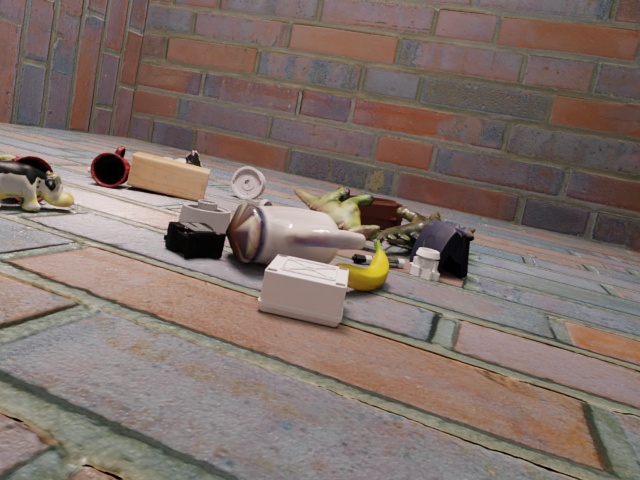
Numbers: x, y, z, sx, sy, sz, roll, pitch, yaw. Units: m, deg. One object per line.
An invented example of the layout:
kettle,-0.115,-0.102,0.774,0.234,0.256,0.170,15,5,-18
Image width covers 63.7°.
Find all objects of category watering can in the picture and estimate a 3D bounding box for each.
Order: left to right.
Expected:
watering can,-0.062,-0.004,0.932,0.224,0.104,0.347,6,-2,-24

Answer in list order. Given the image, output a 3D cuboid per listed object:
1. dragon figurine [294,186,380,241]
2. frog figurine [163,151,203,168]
dragon figurine,0.004,-0.068,1.348,0.413,0.121,0.244,18,20,39
frog figurine,-0.476,-0.227,1.714,0.159,0.120,0.140,-21,33,12
